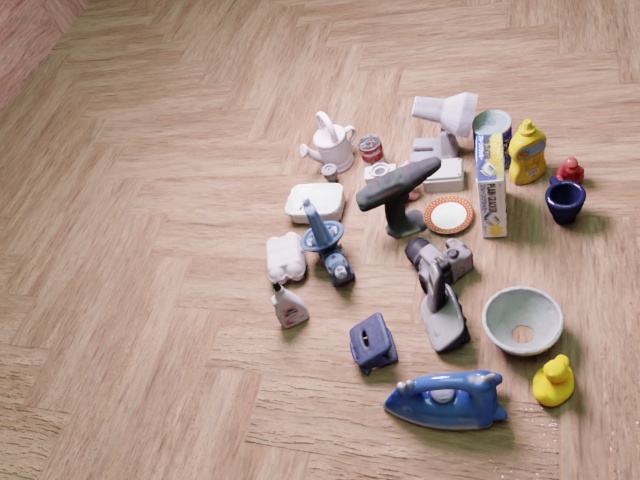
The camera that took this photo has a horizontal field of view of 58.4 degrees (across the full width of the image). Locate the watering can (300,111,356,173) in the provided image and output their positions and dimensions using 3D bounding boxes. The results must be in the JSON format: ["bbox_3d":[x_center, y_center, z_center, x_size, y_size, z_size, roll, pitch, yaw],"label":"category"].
[{"bbox_3d":[0.026,-0.293,1.704,0.100,0.194,0.173,28,66,35],"label":"watering can"}]

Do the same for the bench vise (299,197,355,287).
[{"bbox_3d":[0.022,-0.002,1.453,0.121,0.220,0.206,-40,50,-13],"label":"bench vise"}]

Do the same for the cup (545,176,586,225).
[{"bbox_3d":[0.593,-0.092,1.406,0.091,0.095,0.117,-21,49,3],"label":"cup"}]

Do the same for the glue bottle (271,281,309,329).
[{"bbox_3d":[-0.084,0.151,1.398,0.078,0.173,0.037,-28,49,-4],"label":"glue bottle"}]

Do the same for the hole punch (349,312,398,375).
[{"bbox_3d":[0.117,0.236,1.313,0.101,0.091,0.108,-19,49,4],"label":"hole punch"}]

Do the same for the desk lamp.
[{"bbox_3d":[0.341,-0.312,1.594,0.202,0.214,0.118,2,53,21],"label":"desk lamp"}]

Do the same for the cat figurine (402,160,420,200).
[{"bbox_3d":[0.224,-0.152,1.570,0.067,0.118,0.128,29,66,35],"label":"cat figurine"}]

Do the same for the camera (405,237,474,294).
[{"bbox_3d":[0.282,0.040,1.406,0.143,0.101,0.136,-33,49,-8],"label":"camera"}]

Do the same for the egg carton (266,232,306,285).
[{"bbox_3d":[-0.092,0.049,1.553,0.107,0.070,0.150,-16,49,7],"label":"egg carton"}]

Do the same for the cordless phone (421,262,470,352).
[{"bbox_3d":[0.269,0.147,1.268,0.094,0.185,0.147,-19,49,4],"label":"cordless phone"}]

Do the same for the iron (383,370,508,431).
[{"bbox_3d":[0.244,0.312,1.173,0.257,0.142,0.118,-7,51,14],"label":"iron"}]

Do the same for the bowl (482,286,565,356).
[{"bbox_3d":[0.440,0.188,1.248,0.167,0.075,0.167,-10,50,12],"label":"bowl"}]

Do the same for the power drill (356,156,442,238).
[{"bbox_3d":[0.213,-0.105,1.476,0.229,0.209,0.075,-20,49,4],"label":"power drill"}]

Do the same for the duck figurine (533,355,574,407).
[{"bbox_3d":[0.472,0.279,1.156,0.077,0.086,0.105,26,65,34],"label":"duck figurine"}]

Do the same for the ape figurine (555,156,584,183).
[{"bbox_3d":[0.635,-0.173,1.458,0.077,0.092,0.076,-17,49,6],"label":"ape figurine"}]
